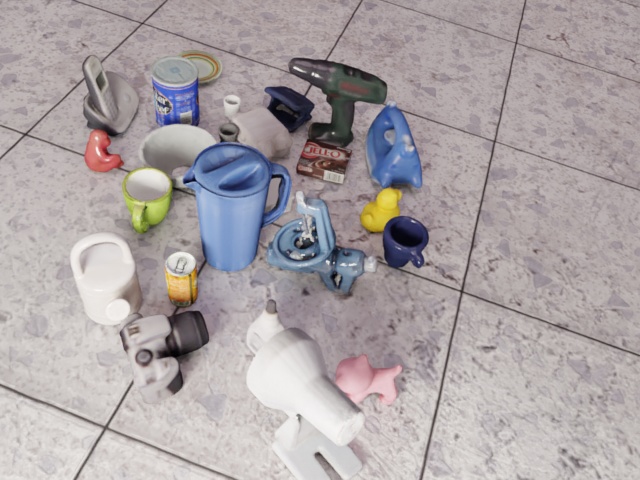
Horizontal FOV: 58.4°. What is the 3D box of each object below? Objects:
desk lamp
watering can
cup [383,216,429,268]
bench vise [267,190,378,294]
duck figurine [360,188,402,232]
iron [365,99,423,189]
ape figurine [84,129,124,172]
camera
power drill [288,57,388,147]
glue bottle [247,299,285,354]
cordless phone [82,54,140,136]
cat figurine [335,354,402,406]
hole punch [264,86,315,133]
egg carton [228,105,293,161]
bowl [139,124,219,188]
[{"bbox_3d":[-0.013,0.259,0.860,0.118,0.213,0.203,-32,64,-30],"label":"desk lamp"},{"bbox_3d":[-0.355,0.059,0.962,0.172,0.194,0.101,39,56,19],"label":"watering can"},{"bbox_3d":[0.170,0.023,1.152,0.092,0.095,0.117,-13,56,-20],"label":"cup"},{"bbox_3d":[0.010,-0.006,1.064,0.207,0.220,0.121,3,52,-8],"label":"bench vise"},{"bbox_3d":[0.135,-0.071,1.224,0.105,0.086,0.077,-33,65,-30],"label":"duck figurine"},{"bbox_3d":[0.170,-0.242,1.326,0.119,0.141,0.258,-2,53,-12],"label":"iron"},{"bbox_3d":[-0.459,-0.192,1.202,0.076,0.092,0.077,-19,58,-23],"label":"ape figurine"},{"bbox_3d":[-0.252,0.174,0.952,0.137,0.101,0.143,-17,58,-22],"label":"camera"},{"bbox_3d":[0.031,-0.316,1.314,0.230,0.208,0.075,3,52,-8],"label":"power drill"},{"bbox_3d":[-0.085,0.149,0.957,0.037,0.173,0.078,-35,66,-31],"label":"glue bottle"},{"bbox_3d":[-0.464,-0.338,1.254,0.094,0.185,0.147,10,52,-3],"label":"cordless phone"},{"bbox_3d":[0.077,0.229,0.961,0.128,0.118,0.067,-3,53,-12],"label":"cat figurine"},{"bbox_3d":[-0.075,-0.333,1.382,0.108,0.091,0.101,35,55,16],"label":"hole punch"},{"bbox_3d":[-0.139,-0.243,1.315,0.107,0.069,0.150,-29,63,-28],"label":"egg carton"},{"bbox_3d":[-0.296,-0.167,1.224,0.167,0.075,0.167,5,52,-7],"label":"bowl"}]
